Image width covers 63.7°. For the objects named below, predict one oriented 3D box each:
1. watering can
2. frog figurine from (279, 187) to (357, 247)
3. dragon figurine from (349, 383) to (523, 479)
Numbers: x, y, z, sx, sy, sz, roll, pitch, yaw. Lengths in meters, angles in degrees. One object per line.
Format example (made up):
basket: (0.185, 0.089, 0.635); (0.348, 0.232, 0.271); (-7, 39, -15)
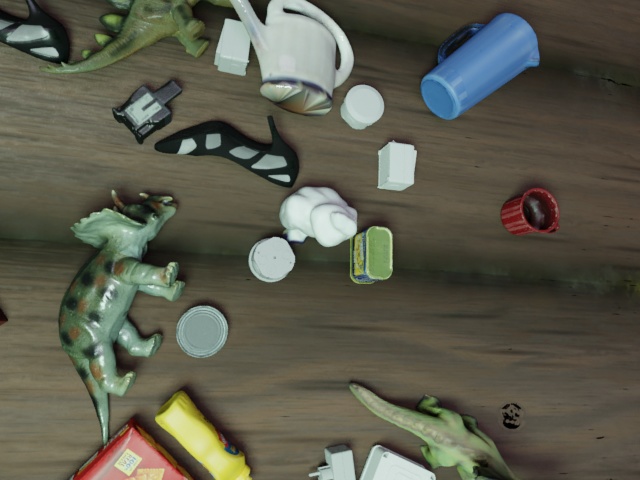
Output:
watering can: (-0.072, -0.359, 0.959); (0.346, 0.103, 0.226); (11, 76, -37)
frog figurine: (0.003, -0.046, 0.916); (0.137, 0.158, 0.124); (15, 76, -13)
dragon figurine: (0.250, 0.362, 0.868); (0.409, 0.242, 0.123); (28, 80, -11)
